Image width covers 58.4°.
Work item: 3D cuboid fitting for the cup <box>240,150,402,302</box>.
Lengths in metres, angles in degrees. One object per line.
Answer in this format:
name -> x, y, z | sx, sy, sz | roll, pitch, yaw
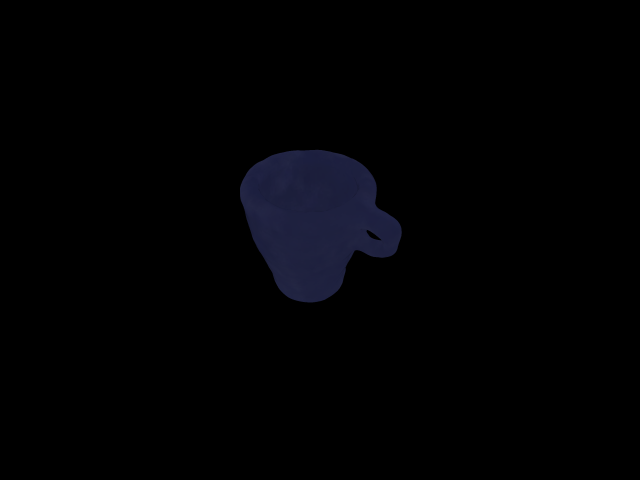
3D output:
cup -> 0.004, 0.001, 0.400 | 0.117, 0.095, 0.092 | 26, 45, 28
